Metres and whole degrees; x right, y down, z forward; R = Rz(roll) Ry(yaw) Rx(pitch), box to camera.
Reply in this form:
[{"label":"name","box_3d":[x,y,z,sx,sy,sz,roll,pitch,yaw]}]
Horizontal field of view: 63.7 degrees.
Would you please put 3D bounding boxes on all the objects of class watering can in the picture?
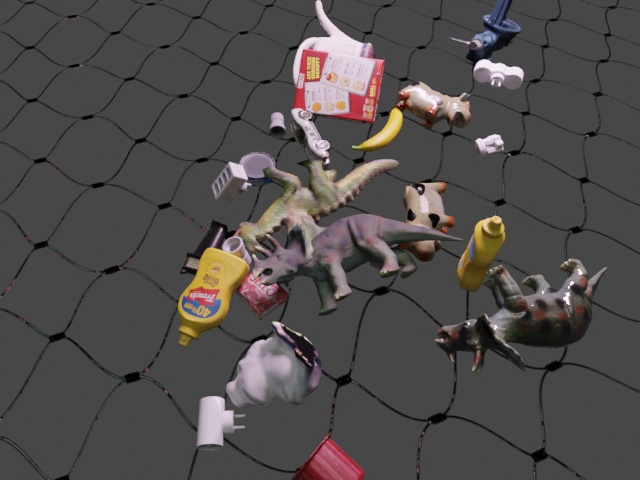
[{"label":"watering can","box_3d":[0.046,-0.534,1.461,0.224,0.102,0.353,9,71,6]}]

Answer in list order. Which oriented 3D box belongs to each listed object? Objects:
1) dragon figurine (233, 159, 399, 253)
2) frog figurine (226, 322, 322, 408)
[{"label":"dragon figurine","box_3d":[0.003,-0.058,1.144,0.411,0.120,0.246,-9,71,-6]},{"label":"frog figurine","box_3d":[-0.079,0.241,0.913,0.138,0.122,0.159,41,98,15]}]
